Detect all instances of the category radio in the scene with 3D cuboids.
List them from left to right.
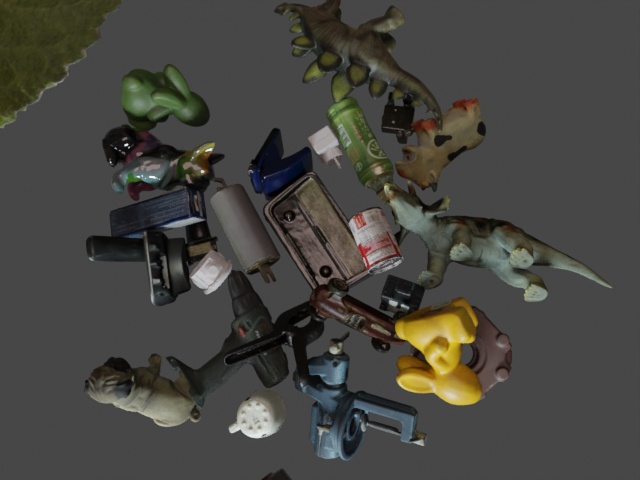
[{"bbox_3d":[-0.002,-0.003,1.035,0.131,0.073,0.229,-34,77,2],"label":"radio"}]

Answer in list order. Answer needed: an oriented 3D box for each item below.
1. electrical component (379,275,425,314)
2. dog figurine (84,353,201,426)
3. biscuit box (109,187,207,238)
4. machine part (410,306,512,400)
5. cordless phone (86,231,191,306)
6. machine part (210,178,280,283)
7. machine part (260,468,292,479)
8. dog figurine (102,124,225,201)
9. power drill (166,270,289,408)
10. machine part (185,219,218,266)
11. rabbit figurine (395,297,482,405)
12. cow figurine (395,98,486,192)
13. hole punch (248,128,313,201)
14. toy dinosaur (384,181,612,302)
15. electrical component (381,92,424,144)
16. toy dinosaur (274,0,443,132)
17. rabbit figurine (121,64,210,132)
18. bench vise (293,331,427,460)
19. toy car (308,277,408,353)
[{"bbox_3d":[0.148,0.098,0.968,0.075,0.119,0.048,17,63,14],"label":"electrical component"},{"bbox_3d":[-0.313,0.284,0.972,0.172,0.190,0.121,18,83,10],"label":"dog figurine"},{"bbox_3d":[-0.327,-0.049,1.075,0.203,0.059,0.062,-13,81,22],"label":"biscuit box"},{"bbox_3d":[0.253,0.203,0.968,0.179,0.056,0.179,-2,79,10],"label":"machine part"},{"bbox_3d":[-0.347,0.053,1.020,0.089,0.184,0.146,-19,75,38],"label":"cordless phone"},{"bbox_3d":[-0.148,-0.022,1.061,0.079,0.079,0.243,-30,76,2],"label":"machine part"},{"bbox_3d":[-0.129,0.484,0.901,0.201,0.201,0.087,-43,74,0],"label":"machine part"},{"bbox_3d":[-0.313,-0.170,1.101,0.219,0.108,0.191,-18,75,1],"label":"dog figurine"},{"bbox_3d":[-0.180,0.196,1.009,0.207,0.086,0.232,-30,81,-24],"label":"power drill"},{"bbox_3d":[-0.251,-0.023,1.097,0.084,0.039,0.139,-19,79,14],"label":"machine part"},{"bbox_3d":[0.204,0.200,0.895,0.162,0.122,0.173,-24,94,9],"label":"rabbit figurine"},{"bbox_3d":[0.228,-0.175,1.021,0.195,0.085,0.127,-30,103,-10],"label":"cow figurine"},{"bbox_3d":[-0.074,-0.136,1.046,0.092,0.142,0.116,29,74,8],"label":"hole punch"},{"bbox_3d":[0.291,0.005,0.963,0.405,0.131,0.192,13,37,-5],"label":"toy dinosaur"},{"bbox_3d":[0.162,-0.244,1.068,0.078,0.045,0.102,15,82,10],"label":"electrical component"},{"bbox_3d":[0.072,-0.361,1.045,0.472,0.105,0.198,34,73,24],"label":"toy dinosaur"},{"bbox_3d":[-0.311,-0.296,1.112,0.170,0.159,0.121,16,72,-4],"label":"rabbit figurine"},{"bbox_3d":[0.071,0.288,0.938,0.241,0.128,0.223,9,89,28],"label":"bench vise"},{"bbox_3d":[0.074,0.141,0.964,0.202,0.053,0.089,30,121,-11],"label":"toy car"}]
